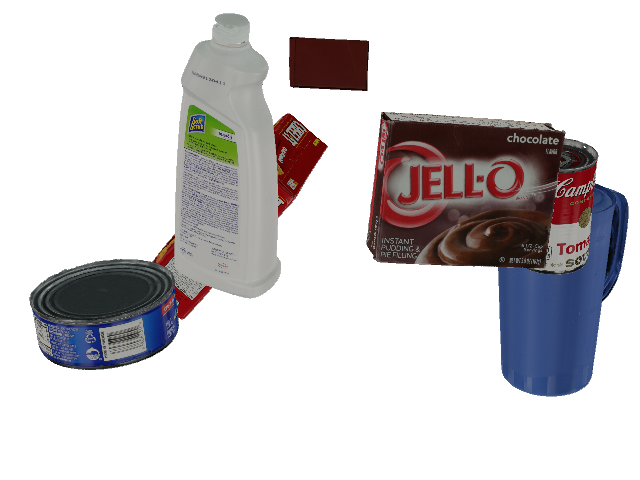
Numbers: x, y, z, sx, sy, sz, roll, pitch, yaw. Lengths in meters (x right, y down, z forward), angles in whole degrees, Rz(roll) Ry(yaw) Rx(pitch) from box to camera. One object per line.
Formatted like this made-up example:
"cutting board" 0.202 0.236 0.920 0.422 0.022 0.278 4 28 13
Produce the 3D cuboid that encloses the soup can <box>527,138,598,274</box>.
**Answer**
"soup can" 0.203 -0.030 0.932 0.068 0.102 0.068 -2 28 1

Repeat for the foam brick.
"foam brick" 0.008 -0.181 1.093 0.078 0.051 0.053 2 11 -6

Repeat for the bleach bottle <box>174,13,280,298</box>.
"bleach bottle" -0.078 -0.076 0.950 0.103 0.251 0.068 18 34 18

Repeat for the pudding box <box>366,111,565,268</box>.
"pudding box" 0.090 -0.032 0.670 0.113 0.090 0.039 2 18 -9

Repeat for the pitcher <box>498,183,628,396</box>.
"pitcher" 0.278 0.052 1.251 0.149 0.243 0.144 4 24 15

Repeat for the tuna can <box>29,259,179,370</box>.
"tuna can" -0.128 0.043 0.640 0.086 0.034 0.086 -3 23 1

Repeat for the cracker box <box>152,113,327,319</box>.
"cracker box" -0.098 -0.031 1.219 0.072 0.214 0.164 40 27 -7
